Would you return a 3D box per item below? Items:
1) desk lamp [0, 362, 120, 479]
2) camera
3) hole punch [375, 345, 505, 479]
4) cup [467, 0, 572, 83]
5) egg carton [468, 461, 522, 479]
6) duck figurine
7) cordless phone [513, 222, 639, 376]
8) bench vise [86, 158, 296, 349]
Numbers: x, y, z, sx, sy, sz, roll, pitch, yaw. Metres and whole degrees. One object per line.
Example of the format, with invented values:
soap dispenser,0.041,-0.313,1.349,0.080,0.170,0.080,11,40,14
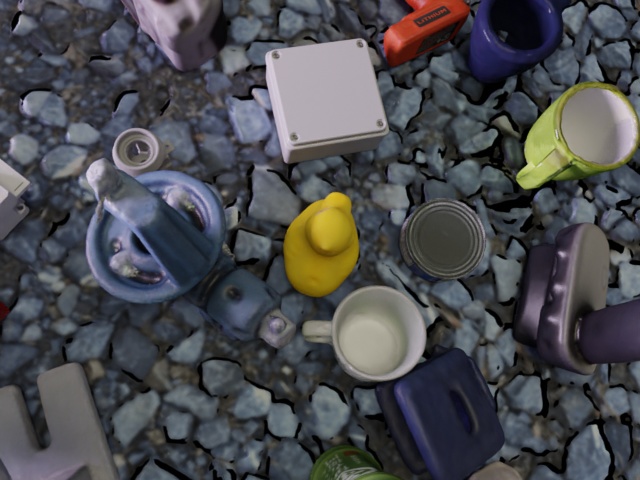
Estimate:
desk lamp,-0.224,0.203,0.417,0.118,0.213,0.203,-21,82,-11
camera,-0.135,-0.276,0.587,0.137,0.100,0.143,-37,85,-13
hole punch,0.118,0.160,0.536,0.101,0.091,0.108,-23,82,-12
cup,0.210,-0.221,0.626,0.118,0.095,0.091,-33,84,-13
egg carton,0.135,0.280,0.525,0.150,0.069,0.107,-26,83,-12
duck figurine,0.005,0.002,0.556,0.077,0.086,0.104,18,76,-3
cordless phone,0.267,0.050,0.531,0.094,0.185,0.148,12,77,-5
bench vise,-0.103,0.004,0.472,0.207,0.219,0.121,20,76,-3
